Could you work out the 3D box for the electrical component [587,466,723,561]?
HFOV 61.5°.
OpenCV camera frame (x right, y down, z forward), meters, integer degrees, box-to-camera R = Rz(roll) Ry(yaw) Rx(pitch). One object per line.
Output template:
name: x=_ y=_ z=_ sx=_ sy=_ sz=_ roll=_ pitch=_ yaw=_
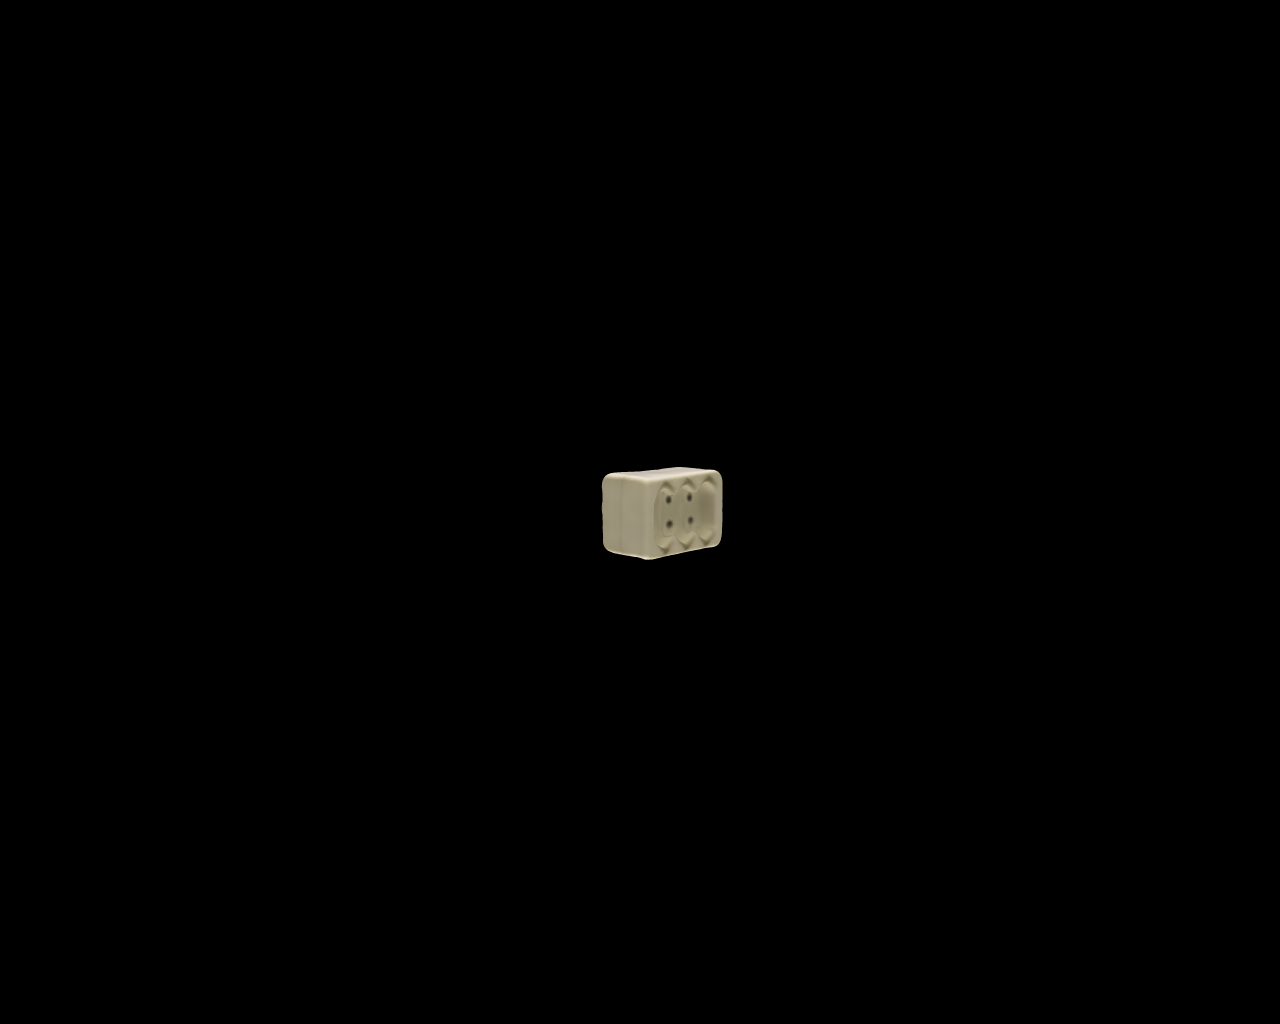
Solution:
electrical component: x=0.001 y=-0.003 z=0.650 sx=0.066 sy=0.047 sz=0.077 roll=-8 pitch=12 yaw=-43
